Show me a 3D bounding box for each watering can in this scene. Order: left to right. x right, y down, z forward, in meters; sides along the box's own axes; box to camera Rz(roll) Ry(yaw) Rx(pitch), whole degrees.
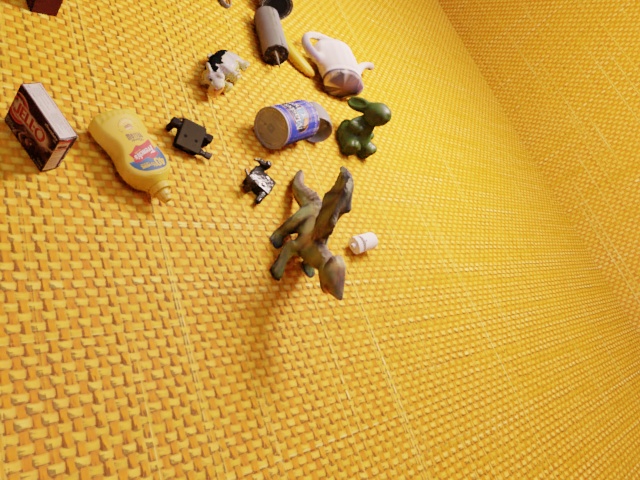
[{"bbox_3d":[0.084,-0.554,1.656,0.347,0.102,0.228,9,55,-42],"label":"watering can"}]

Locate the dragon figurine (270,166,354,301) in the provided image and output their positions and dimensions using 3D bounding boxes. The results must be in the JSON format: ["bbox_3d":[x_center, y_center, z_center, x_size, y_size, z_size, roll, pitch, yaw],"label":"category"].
[{"bbox_3d":[0.003,-0.053,1.063,0.121,0.238,0.420,20,49,-28],"label":"dragon figurine"}]
